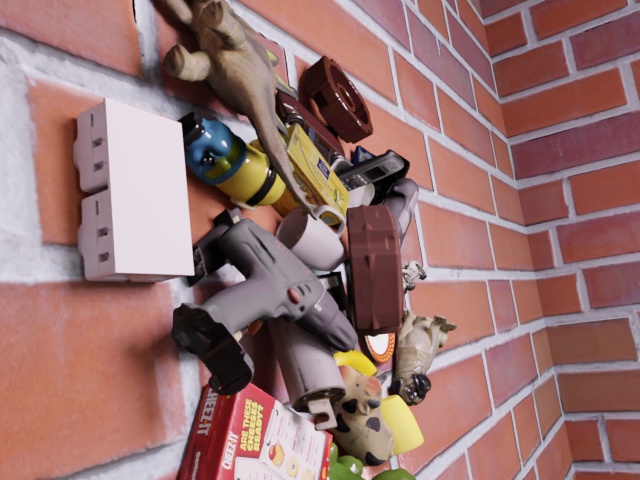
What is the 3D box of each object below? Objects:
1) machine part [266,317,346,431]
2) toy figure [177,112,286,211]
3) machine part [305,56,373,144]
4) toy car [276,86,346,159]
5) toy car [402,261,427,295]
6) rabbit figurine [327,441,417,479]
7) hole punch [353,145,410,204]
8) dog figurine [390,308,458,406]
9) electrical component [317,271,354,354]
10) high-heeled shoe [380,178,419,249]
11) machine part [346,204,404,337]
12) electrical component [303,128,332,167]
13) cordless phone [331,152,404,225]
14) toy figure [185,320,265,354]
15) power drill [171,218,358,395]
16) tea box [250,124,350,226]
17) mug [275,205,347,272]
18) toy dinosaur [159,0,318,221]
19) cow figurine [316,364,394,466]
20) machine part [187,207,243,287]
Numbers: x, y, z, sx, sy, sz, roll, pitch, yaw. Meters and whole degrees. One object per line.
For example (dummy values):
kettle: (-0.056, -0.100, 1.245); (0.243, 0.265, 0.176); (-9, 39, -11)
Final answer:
machine part: (-0.025, 0.148, 0.754); (0.079, 0.079, 0.243); (34, 26, -49)
toy figure: (-0.121, -0.105, 0.742); (0.180, 0.089, 0.082); (42, 48, -45)
machine part: (0.038, -0.273, 1.059); (0.179, 0.056, 0.179); (46, 26, -31)
toy car: (-0.019, -0.199, 0.979); (0.202, 0.053, 0.089); (32, 37, -48)
toy car: (0.171, 0.089, 1.136); (0.056, 0.073, 0.201); (52, 22, 9)
rabbit figurine: (0.051, 0.367, 0.759); (0.121, 0.170, 0.159); (55, 36, -30)
hole punch: (0.122, -0.140, 1.171); (0.142, 0.092, 0.115); (18, 93, -58)
dog figurine: (0.211, 0.256, 1.154); (0.172, 0.121, 0.190); (30, 72, -54)
electrical component: (0.000, 0.123, 0.881); (0.115, 0.058, 0.134); (-4, 82, -56)
high-heeled shoe: (0.148, -0.014, 1.133); (0.145, 0.086, 0.248); (7, 101, -69)
machine part: (0.094, 0.050, 0.941); (0.201, 0.087, 0.201); (-87, 174, -70)
electrical component: (-0.040, -0.155, 0.911); (0.119, 0.075, 0.048); (35, 51, -44)
cordless phone: (0.080, -0.103, 0.976); (0.146, 0.184, 0.089); (33, 47, -48)
toy figure: (-0.114, 0.103, 0.703); (0.064, 0.058, 0.154); (57, 32, 11)
power drill: (-0.062, 0.091, 0.649); (0.232, 0.086, 0.207); (51, 42, -3)
tea box: (-0.036, -0.094, 0.869); (0.169, 0.098, 0.068); (51, 40, -39)
mug: (-0.002, -0.003, 0.866); (0.107, 0.109, 0.081); (34, 14, -35)
toy dinosaur: (-0.114, -0.239, 0.740); (0.198, 0.105, 0.471); (23, 43, -57)
cow figurine: (0.064, 0.280, 0.857); (0.194, 0.127, 0.085); (65, 30, -23)
machine part: (-0.136, 0.009, 0.727); (0.139, 0.039, 0.084); (-48, 128, -56)
